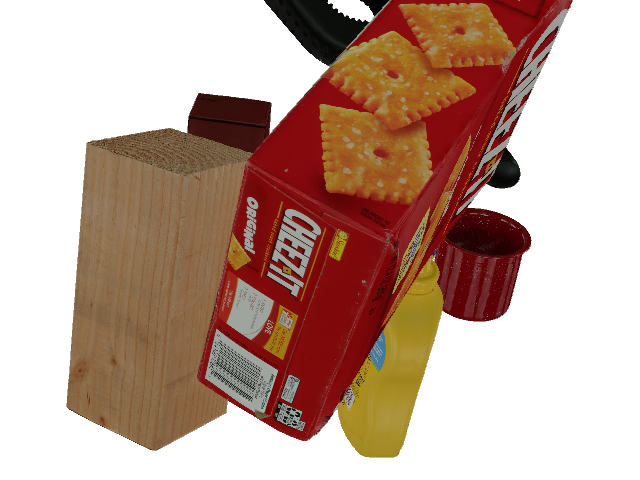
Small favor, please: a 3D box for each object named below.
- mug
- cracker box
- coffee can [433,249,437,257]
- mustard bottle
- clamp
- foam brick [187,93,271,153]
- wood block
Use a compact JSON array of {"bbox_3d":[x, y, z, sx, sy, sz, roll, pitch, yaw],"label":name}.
[{"bbox_3d":[0.148,0.019,1.056,0.093,0.081,0.117,-6,33,-21],"label":"mug"},{"bbox_3d":[0.034,-0.030,0.508,0.072,0.213,0.164,31,-39,10],"label":"cracker box"},{"bbox_3d":[0.092,-0.055,1.235,0.103,0.140,0.103,1,28,-1],"label":"coffee can"},{"bbox_3d":[0.059,0.080,0.871,0.058,0.192,0.096,4,36,-11],"label":"mustard bottle"},{"bbox_3d":[0.052,-0.126,0.678,0.209,0.164,0.036,17,-31,-12],"label":"clamp"},{"bbox_3d":[-0.090,-0.109,1.065,0.078,0.051,0.053,8,34,2],"label":"foam brick"},{"bbox_3d":[-0.115,0.032,0.775,0.090,0.206,0.090,19,21,28],"label":"wood block"}]
